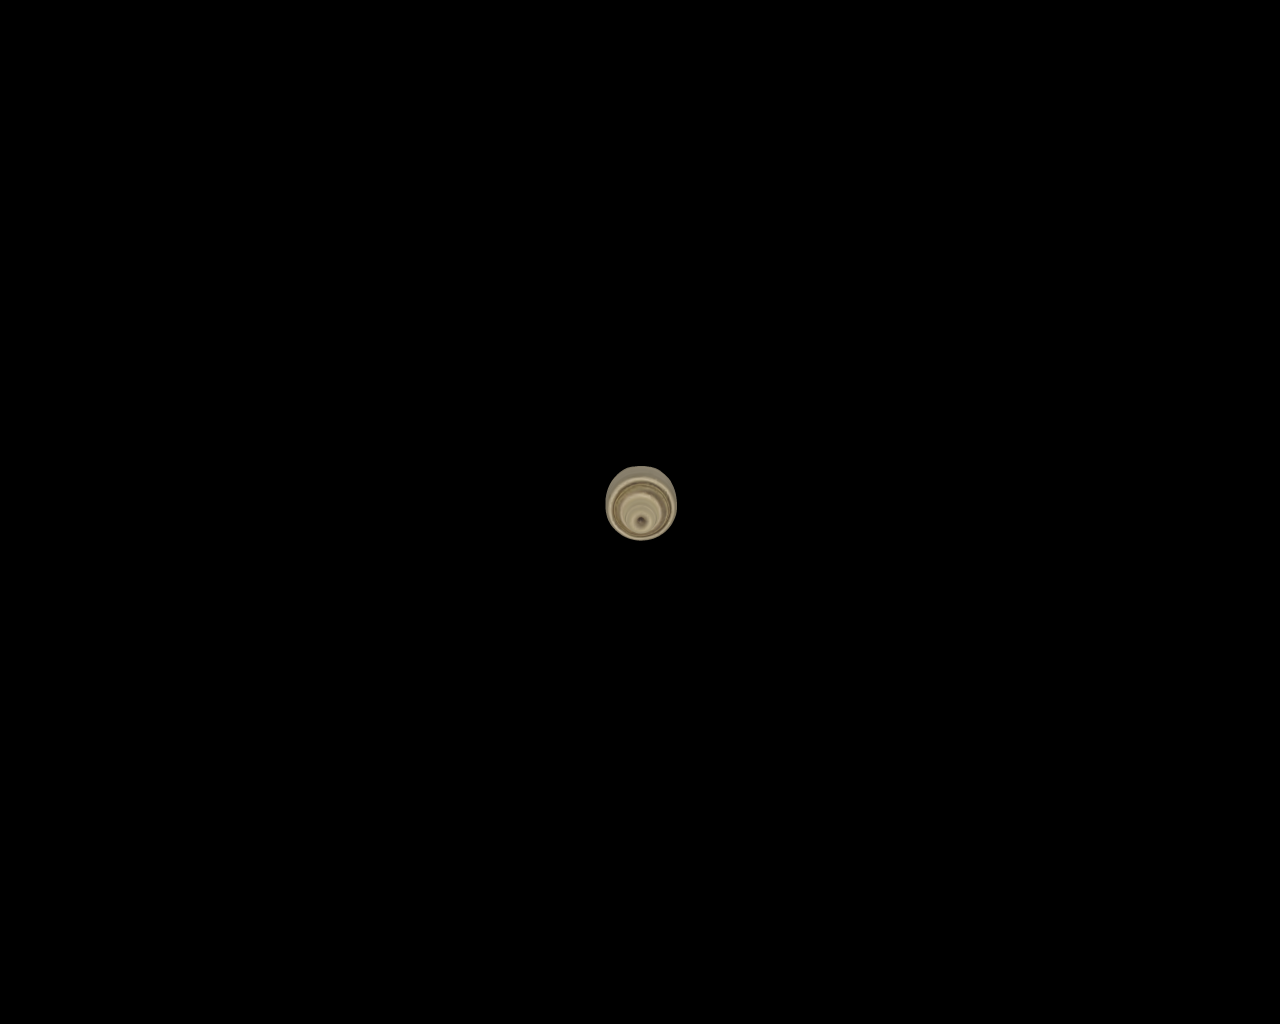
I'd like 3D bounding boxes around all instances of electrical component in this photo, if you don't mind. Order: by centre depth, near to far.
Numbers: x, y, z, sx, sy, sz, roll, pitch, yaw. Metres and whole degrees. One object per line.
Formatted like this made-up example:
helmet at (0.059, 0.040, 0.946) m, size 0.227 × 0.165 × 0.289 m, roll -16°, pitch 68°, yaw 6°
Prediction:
electrical component at (0.001, -0.003, 0.650) m, size 0.043 × 0.043 × 0.062 m, roll 0°, pitch 16°, yaw 0°
